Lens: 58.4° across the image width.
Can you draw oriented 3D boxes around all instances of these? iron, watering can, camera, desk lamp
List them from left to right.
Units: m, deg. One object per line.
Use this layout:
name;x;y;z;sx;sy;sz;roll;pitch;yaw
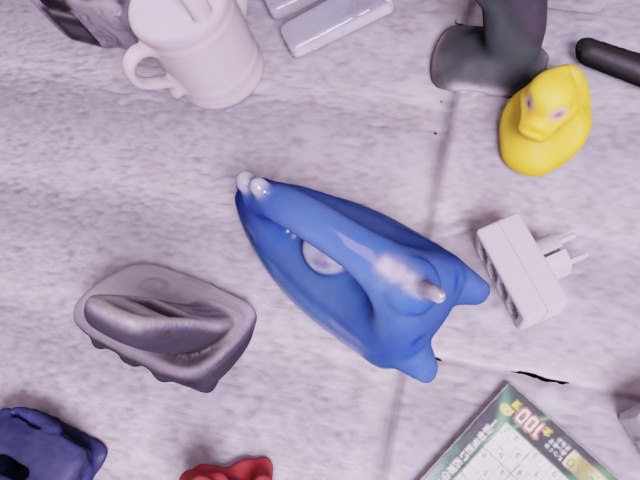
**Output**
camera;-0.244;-0.303;0.653;0.143;0.101;0.137;17;76;18
watering can;-0.127;-0.225;0.549;0.100;0.194;0.173;17;76;18
iron;0.004;0.002;0.470;0.257;0.142;0.119;32;81;21
desk lamp;0.024;-0.306;0.532;0.203;0.214;0.118;-27;67;3

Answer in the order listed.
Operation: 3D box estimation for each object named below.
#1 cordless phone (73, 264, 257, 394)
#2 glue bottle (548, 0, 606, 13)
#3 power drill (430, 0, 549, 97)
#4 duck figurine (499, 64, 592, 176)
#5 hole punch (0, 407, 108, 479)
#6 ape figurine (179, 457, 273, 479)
cordless phone;-0.145;0.056;0.461;0.147;0.185;0.094;17;76;18
glue bottle;0.228;-0.271;0.496;0.078;0.173;0.037;18;76;18
power drill;0.137;-0.211;0.477;0.229;0.209;0.076;10;74;16
duck figurine;0.199;-0.117;0.497;0.077;0.086;0.105;29;80;20
hole punch;-0.258;0.200;0.488;0.108;0.091;0.101;18;76;18
ape figurine;-0.080;0.202;0.446;0.077;0.092;0.076;22;77;19
